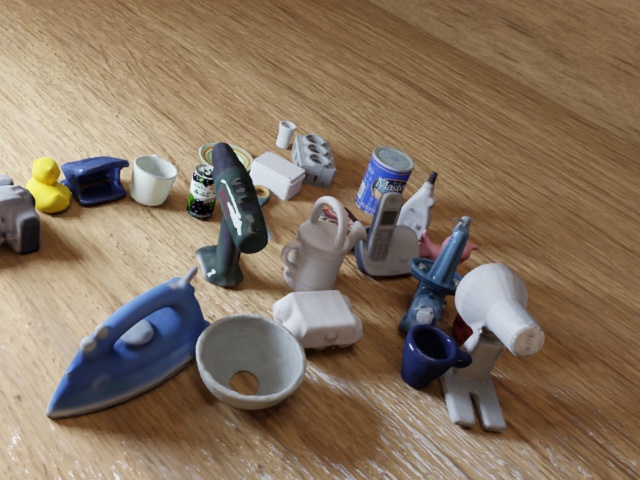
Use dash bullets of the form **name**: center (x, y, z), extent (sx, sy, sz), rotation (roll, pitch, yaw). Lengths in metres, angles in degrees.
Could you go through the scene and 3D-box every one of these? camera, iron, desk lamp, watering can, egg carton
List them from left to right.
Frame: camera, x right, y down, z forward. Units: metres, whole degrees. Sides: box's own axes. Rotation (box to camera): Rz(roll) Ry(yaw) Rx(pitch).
- **camera**: center (-0.549, -0.043, 0.939), extent (0.142, 0.101, 0.137), rotation (39, 40, 25)
- **iron**: center (-0.265, 0.135, 0.806), extent (0.118, 0.141, 0.259), rotation (33, 37, 18)
- **egg carton**: center (-0.004, 0.142, 0.988), extent (0.151, 0.069, 0.107), rotation (-1, 40, -27)
- **watering can**: center (0.009, 0.002, 1.071), extent (0.100, 0.194, 0.173), rotation (34, 37, 19)
- **desk lamp**: center (0.289, 0.174, 0.963), extent (0.118, 0.213, 0.203), rotation (11, 36, -12)

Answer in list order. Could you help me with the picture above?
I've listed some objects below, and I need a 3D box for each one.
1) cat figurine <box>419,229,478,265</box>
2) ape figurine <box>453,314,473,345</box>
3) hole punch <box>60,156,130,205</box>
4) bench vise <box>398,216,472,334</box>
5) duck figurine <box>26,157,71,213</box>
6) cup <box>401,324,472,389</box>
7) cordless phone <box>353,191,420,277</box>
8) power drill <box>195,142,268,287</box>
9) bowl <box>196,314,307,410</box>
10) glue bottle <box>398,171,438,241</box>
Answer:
- **cat figurine**: center (0.271, 0.020, 1.243), extent (0.127, 0.118, 0.067), rotation (25, 35, 8)
- **ape figurine**: center (0.298, 0.158, 1.094), extent (0.077, 0.092, 0.076), rotation (31, 37, 15)
- **hole punch**: center (-0.442, -0.133, 1.120), extent (0.101, 0.091, 0.109), rotation (40, 40, 26)
- **bench vise**: center (0.232, 0.075, 1.062), extent (0.121, 0.220, 0.207), rotation (14, 35, -8)
- **duck figurine**: center (-0.504, -0.109, 1.061), extent (0.078, 0.086, 0.104), rotation (-15, 48, -39)
- **cup**: center (0.188, 0.209, 0.970), extent (0.118, 0.095, 0.091), rotation (18, 35, -3)
- **cordless phone**: center (0.155, -0.016, 1.175), extent (0.148, 0.185, 0.094), rotation (-4, 42, -30)
- **power drill**: center (-0.163, -0.032, 1.021), extent (0.076, 0.208, 0.229), rotation (-4, 42, -30)
- **bowl**: center (-0.108, 0.195, 0.861), extent (0.167, 0.075, 0.167), rotation (13, 36, -10)
- **glue bottle**: center (0.232, -0.083, 1.313), extent (0.078, 0.173, 0.037), rotation (29, 36, 13)
